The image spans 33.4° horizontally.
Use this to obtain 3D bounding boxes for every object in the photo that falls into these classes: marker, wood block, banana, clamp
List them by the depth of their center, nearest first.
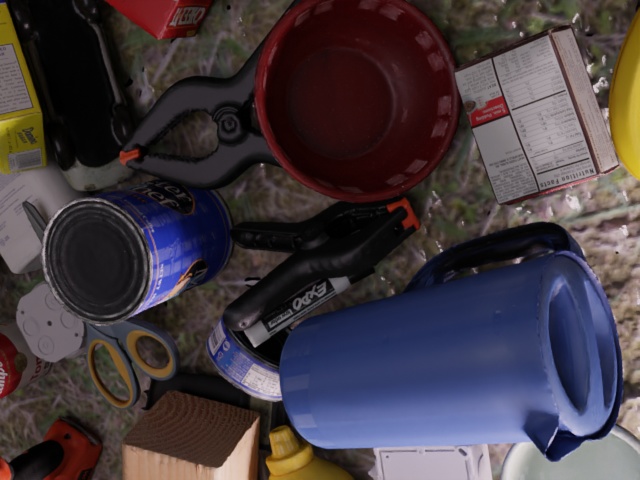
[{"bbox_3d":[0.245,-0.125,0.756,0.069,0.037,0.198,8,106,3],"label":"banana"},{"bbox_3d":[-0.006,0.047,0.860,0.121,0.020,0.020,-32,87,-7],"label":"marker"},{"bbox_3d":[-0.006,0.001,0.867,0.171,0.120,0.039,-23,132,7],"label":"clamp"},{"bbox_3d":[-0.062,-0.088,0.876,0.210,0.036,0.164,-23,92,13],"label":"clamp"},{"bbox_3d":[-0.112,0.248,0.926,0.091,0.090,0.206,12,116,16],"label":"wood block"}]

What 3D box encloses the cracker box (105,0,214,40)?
[{"bbox_3d":[-0.126,-0.295,0.857,0.164,0.072,0.214,38,113,13],"label":"cracker box"}]

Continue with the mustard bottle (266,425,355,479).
[{"bbox_3d":[-0.001,0.249,0.913,0.096,0.058,0.191,-19,96,22],"label":"mustard bottle"}]

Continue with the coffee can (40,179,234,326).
[{"bbox_3d":[-0.148,0.004,0.887,0.103,0.140,0.103,5,102,22],"label":"coffee can"}]

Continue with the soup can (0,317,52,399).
[{"bbox_3d":[-0.306,0.116,0.997,0.069,0.102,0.068,4,102,22],"label":"soup can"}]

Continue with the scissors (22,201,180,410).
[{"bbox_3d":[-0.184,0.052,0.924,0.096,0.016,0.202,-12,104,16],"label":"scissors"}]

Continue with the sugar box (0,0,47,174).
[{"bbox_3d":[-0.277,-0.153,0.910,0.093,0.048,0.176,115,138,-63],"label":"sugar box"}]

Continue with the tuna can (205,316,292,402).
[{"bbox_3d":[-0.051,0.094,0.895,0.086,0.086,0.034,37,111,12],"label":"tuna can"}]

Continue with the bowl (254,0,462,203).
[{"bbox_3d":[0.023,-0.108,0.815,0.162,0.055,0.162,0,90,-15],"label":"bowl"}]

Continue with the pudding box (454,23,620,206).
[{"bbox_3d":[0.157,-0.090,0.785,0.090,0.039,0.113,-17,95,41],"label":"pudding box"}]

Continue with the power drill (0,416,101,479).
[{"bbox_3d":[-0.287,0.250,0.970,0.057,0.187,0.185,32,109,12],"label":"power drill"}]

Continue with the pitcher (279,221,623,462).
[{"bbox_3d":[0.093,0.084,0.805,0.243,0.149,0.145,-14,97,36],"label":"pitcher"}]

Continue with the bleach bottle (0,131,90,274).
[{"bbox_3d":[-0.301,-0.098,0.976,0.103,0.068,0.251,-35,84,23],"label":"bleach bottle"}]
